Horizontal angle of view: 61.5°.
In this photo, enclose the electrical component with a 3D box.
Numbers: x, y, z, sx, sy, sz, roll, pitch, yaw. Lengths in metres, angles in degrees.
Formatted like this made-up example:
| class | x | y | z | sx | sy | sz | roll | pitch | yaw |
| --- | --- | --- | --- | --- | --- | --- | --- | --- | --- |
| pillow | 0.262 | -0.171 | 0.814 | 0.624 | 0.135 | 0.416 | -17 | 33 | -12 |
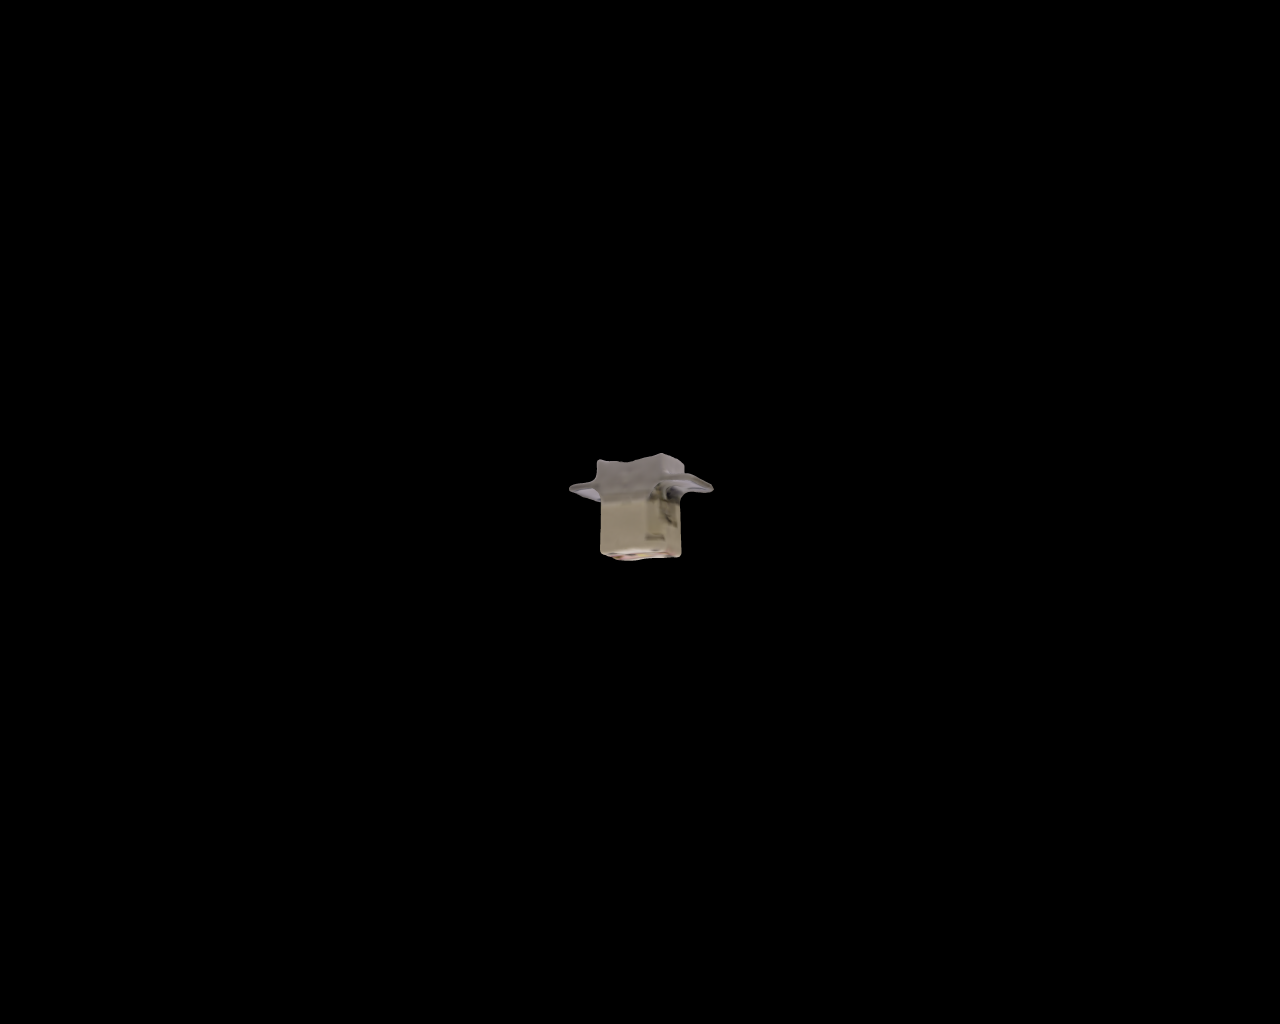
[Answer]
| class | x | y | z | sx | sy | sz | roll | pitch | yaw |
| --- | --- | --- | --- | --- | --- | --- | --- | --- | --- |
| electrical component | 0.001 | -0.003 | 0.650 | 0.081 | 0.063 | 0.042 | -5 | -11 | 24 |
